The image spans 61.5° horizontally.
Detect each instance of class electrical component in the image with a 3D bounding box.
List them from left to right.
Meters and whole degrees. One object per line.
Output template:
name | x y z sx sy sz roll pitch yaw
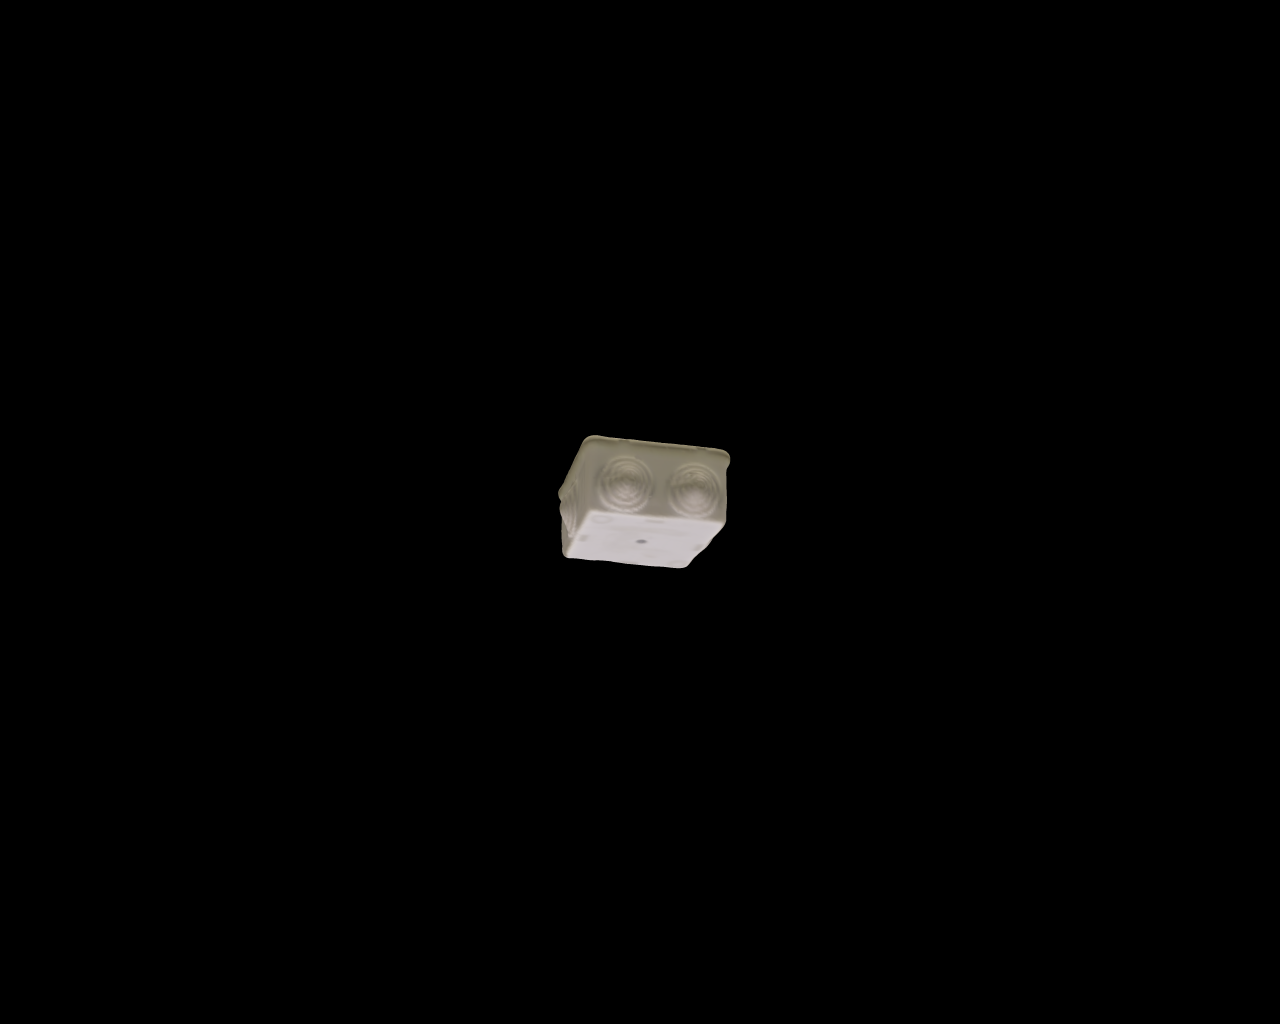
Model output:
electrical component | 0.001 -0.003 0.650 0.100 0.048 0.099 6 -23 -14
